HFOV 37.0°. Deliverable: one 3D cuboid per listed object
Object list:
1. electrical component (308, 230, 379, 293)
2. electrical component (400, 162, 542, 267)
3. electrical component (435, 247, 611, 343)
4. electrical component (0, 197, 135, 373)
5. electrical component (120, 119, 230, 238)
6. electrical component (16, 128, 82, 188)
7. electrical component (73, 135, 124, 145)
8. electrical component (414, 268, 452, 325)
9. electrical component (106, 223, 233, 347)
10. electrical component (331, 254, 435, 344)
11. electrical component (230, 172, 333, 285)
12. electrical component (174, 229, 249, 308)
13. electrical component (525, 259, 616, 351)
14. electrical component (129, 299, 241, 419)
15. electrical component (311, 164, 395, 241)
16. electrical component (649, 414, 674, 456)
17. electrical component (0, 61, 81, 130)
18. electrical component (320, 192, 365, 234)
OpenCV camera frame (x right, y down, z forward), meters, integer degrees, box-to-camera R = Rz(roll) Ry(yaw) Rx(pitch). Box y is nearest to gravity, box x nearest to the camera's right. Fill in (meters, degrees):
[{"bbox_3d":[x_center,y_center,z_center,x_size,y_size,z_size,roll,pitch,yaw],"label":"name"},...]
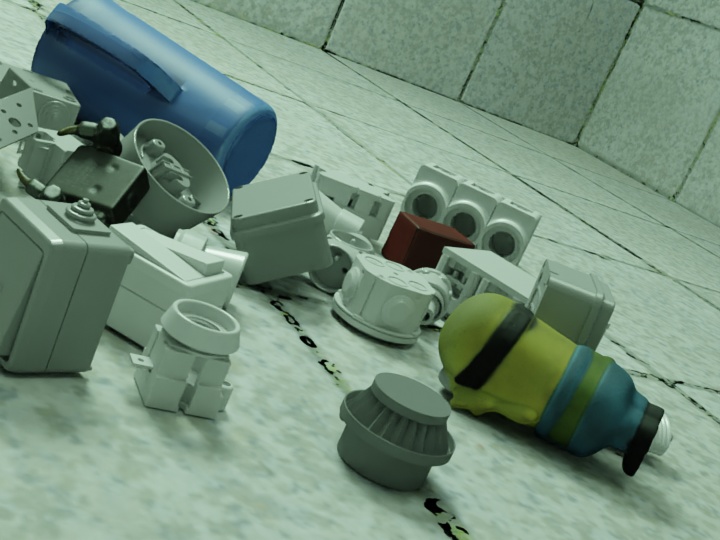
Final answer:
[{"bbox_3d":[0.000,0.000,0.977,0.079,0.044,0.077,26,15,8],"label":"electrical component"},{"bbox_3d":[0.126,-0.055,1.269,0.150,0.089,0.062,27,15,11],"label":"electrical component"},{"bbox_3d":[0.146,0.041,1.024,0.150,0.061,0.089,34,18,33],"label":"electrical component"},{"bbox_3d":[-0.176,0.003,0.599,0.061,0.096,0.062,5,24,-48],"label":"electrical component"},{"bbox_3d":[-0.163,-0.076,0.903,0.099,0.064,0.099,52,13,-18],"label":"electrical component"},{"bbox_3d":[-0.253,-0.090,0.908,0.064,0.042,0.081,33,16,36],"label":"electrical component"},{"bbox_3d":[-0.243,-0.113,1.005,0.044,0.044,0.065,24,10,2],"label":"electrical component"},{"bbox_3d":[0.059,0.029,0.971,0.048,0.048,0.062,23,22,-4],"label":"electrical component"},{"bbox_3d":[-0.142,0.006,0.708,0.096,0.061,0.062,28,16,16],"label":"electrical component"},{"bbox_3d":[0.020,0.025,0.910,0.080,0.051,0.080,22,15,-6],"label":"electrical component"},{"bbox_3d":[-0.068,-0.038,0.917,0.078,0.057,0.113,-13,19,-1],"label":"electrical component"},{"bbox_3d":[-0.117,-0.002,0.806,0.055,0.045,0.045,22,15,-6],"label":"electrical component"},{"bbox_3d":[0.164,0.056,0.903,0.057,0.113,0.078,21,15,1],"label":"electrical component"},{"bbox_3d":[-0.099,0.051,0.630,0.066,0.055,0.048,16,17,-28],"label":"electrical component"},{"bbox_3d":[-0.016,-0.070,1.170,0.089,0.055,0.050,20,15,-16],"label":"electrical component"},{"bbox_3d":[0.222,0.126,0.887,0.081,0.043,0.043,21,15,-13],"label":"electrical component"},{"bbox_3d":[-0.321,-0.160,1.030,0.100,0.048,0.099,15,17,-31],"label":"electrical component"},{"bbox_3d":[-0.028,-0.050,1.115,0.065,0.044,0.044,29,15,-1],"label":"electrical component"}]
